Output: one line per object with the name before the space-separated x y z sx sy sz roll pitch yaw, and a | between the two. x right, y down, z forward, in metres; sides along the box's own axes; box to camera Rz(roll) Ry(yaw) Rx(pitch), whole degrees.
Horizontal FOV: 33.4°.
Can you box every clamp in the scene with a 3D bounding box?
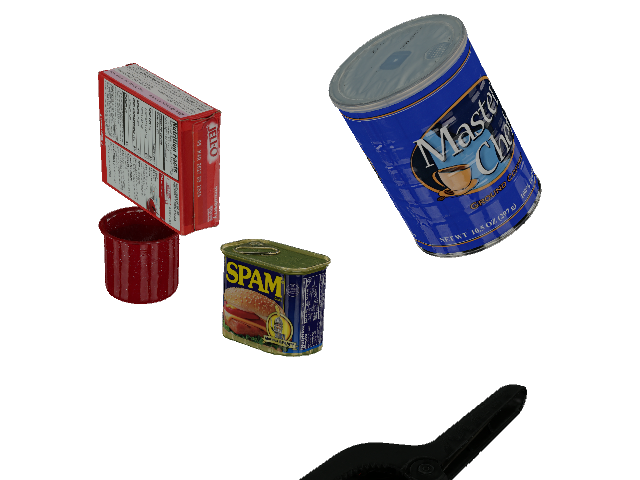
clamp | 0.072 0.157 0.706 0.210 0.036 0.164 -5 28 -3

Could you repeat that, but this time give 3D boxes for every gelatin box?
gelatin box | -0.094 -0.054 0.620 0.030 0.073 0.089 -22 38 -37

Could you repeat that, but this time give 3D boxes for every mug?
mug | -0.206 0.013 1.192 0.093 0.081 0.117 -19 35 -39

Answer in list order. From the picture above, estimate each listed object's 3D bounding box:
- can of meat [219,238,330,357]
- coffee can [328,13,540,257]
can of meat | -0.042 0.051 0.952 0.102 0.084 0.057 15 19 38
coffee can | 0.083 -0.073 0.758 0.103 0.140 0.103 -24 31 15
